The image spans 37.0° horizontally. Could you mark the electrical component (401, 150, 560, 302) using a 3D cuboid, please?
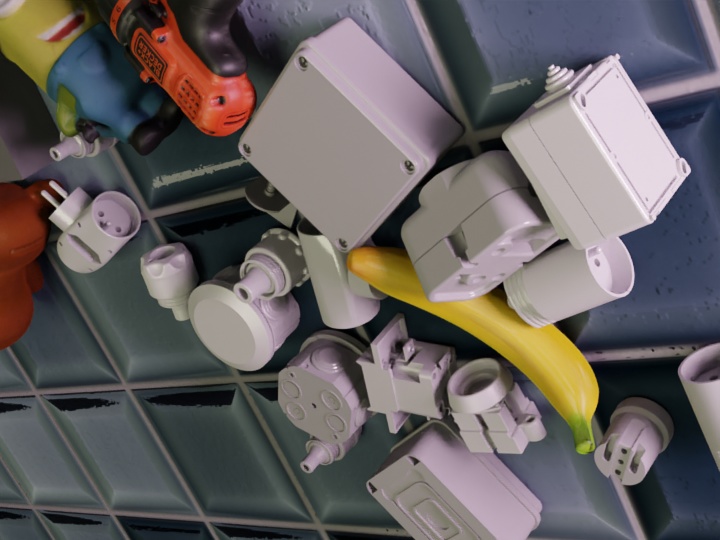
[{"bbox_3d":[0.072,-0.029,0.653,0.095,0.054,0.059,-42,61,41],"label":"electrical component"}]

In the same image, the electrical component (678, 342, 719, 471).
[{"bbox_3d":[0.226,0.088,0.644,0.043,0.043,0.081,-10,114,43],"label":"electrical component"}]

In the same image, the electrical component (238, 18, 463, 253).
[{"bbox_3d":[-0.008,-0.084,0.690,0.109,0.056,0.108,45,138,2],"label":"electrical component"}]

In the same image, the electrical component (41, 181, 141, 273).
[{"bbox_3d":[-0.234,-0.043,0.904,0.079,0.043,0.077,43,139,-13],"label":"electrical component"}]

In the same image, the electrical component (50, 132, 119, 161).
[{"bbox_3d":[-0.215,-0.103,0.836,0.035,0.061,0.035,21,132,25],"label":"electrical component"}]

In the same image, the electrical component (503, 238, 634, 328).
[{"bbox_3d":[0.123,0.008,0.665,0.081,0.043,0.043,-27,102,46],"label":"electrical component"}]

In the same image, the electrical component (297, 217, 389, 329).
[{"bbox_3d":[0.000,0.000,0.756,0.079,0.044,0.077,7,125,35],"label":"electrical component"}]

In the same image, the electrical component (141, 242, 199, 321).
[{"bbox_3d":[-0.153,0.012,0.888,0.043,0.043,0.062,8,126,34],"label":"electrical component"}]

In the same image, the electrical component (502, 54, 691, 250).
[{"bbox_3d":[0.124,-0.068,0.593,0.061,0.062,0.096,-25,103,46],"label":"electrical component"}]

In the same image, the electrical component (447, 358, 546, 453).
[{"bbox_3d":[0.091,0.096,0.756,0.066,0.048,0.055,-6,124,41],"label":"electrical component"}]

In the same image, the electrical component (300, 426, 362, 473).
[{"bbox_3d":[-0.027,0.141,0.871,0.035,0.061,0.035,21,132,25],"label":"electrical component"}]

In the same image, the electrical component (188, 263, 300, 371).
[{"bbox_3d":[-0.092,0.035,0.850,0.080,0.051,0.080,21,132,25],"label":"electrical component"}]

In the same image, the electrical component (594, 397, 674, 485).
[{"bbox_3d":[0.177,0.111,0.698,0.040,0.046,0.040,21,132,25],"label":"electrical component"}]

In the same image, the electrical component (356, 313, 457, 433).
[{"bbox_3d":[0.038,0.078,0.787,0.064,0.042,0.081,7,125,30],"label":"electrical component"}]

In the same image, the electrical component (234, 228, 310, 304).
[{"bbox_3d":[-0.068,0.002,0.798,0.048,0.062,0.048,21,132,25],"label":"electrical component"}]

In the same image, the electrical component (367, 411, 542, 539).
[{"bbox_3d":[0.073,0.172,0.819,0.113,0.057,0.078,46,138,1],"label":"electrical component"}]

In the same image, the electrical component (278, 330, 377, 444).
[{"bbox_3d":[-0.022,0.091,0.838,0.080,0.051,0.080,21,132,25],"label":"electrical component"}]
